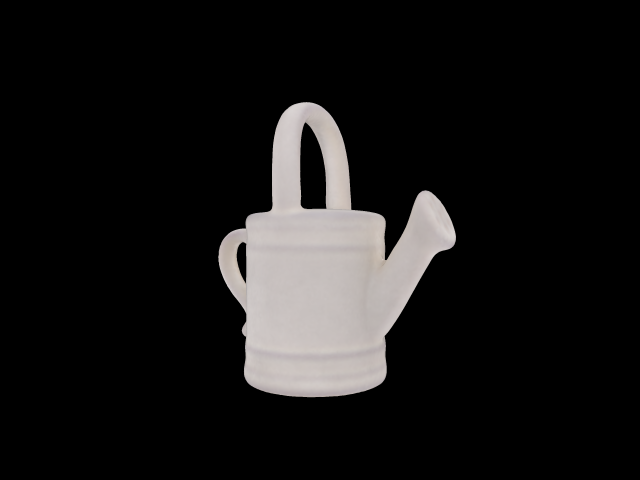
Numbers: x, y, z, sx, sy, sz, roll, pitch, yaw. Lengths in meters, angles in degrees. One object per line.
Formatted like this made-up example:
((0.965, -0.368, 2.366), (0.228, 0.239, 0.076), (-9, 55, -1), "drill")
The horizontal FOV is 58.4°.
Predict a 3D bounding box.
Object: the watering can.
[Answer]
((0.005, 0.001, 0.402), (0.172, 0.194, 0.101), (0, 0, 7), "watering can")
